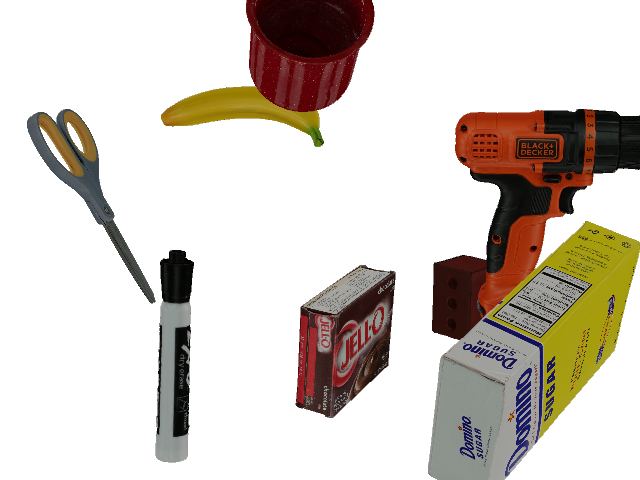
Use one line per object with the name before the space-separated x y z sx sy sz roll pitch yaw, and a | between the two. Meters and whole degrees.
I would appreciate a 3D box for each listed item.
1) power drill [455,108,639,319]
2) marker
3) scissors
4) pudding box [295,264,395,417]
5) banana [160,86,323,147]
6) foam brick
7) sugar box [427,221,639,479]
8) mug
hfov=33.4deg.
power drill | 0.203 -0.018 0.889 0.184 0.188 0.057 3 19 11
marker | -0.083 0.065 0.605 0.020 0.121 0.020 3 10 -1
scissors | -0.203 -0.041 0.996 0.016 0.201 0.096 -24 27 19
pudding box | 0.022 0.079 0.873 0.039 0.090 0.113 13 23 23
banana | -0.083 -0.149 1.219 0.198 0.037 0.069 8 42 17
foam brick | 0.152 0.060 1.108 0.051 0.078 0.053 -14 20 -42
sugar box | 0.131 0.068 0.640 0.048 0.093 0.175 22 40 28
mug | -0.004 -0.158 0.806 0.093 0.117 0.081 39 -23 11
